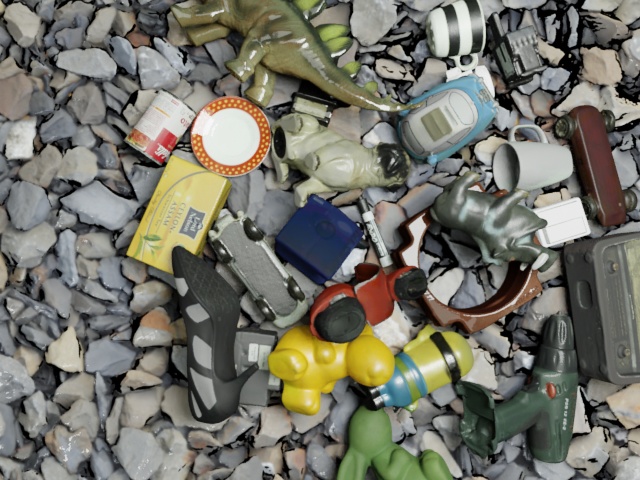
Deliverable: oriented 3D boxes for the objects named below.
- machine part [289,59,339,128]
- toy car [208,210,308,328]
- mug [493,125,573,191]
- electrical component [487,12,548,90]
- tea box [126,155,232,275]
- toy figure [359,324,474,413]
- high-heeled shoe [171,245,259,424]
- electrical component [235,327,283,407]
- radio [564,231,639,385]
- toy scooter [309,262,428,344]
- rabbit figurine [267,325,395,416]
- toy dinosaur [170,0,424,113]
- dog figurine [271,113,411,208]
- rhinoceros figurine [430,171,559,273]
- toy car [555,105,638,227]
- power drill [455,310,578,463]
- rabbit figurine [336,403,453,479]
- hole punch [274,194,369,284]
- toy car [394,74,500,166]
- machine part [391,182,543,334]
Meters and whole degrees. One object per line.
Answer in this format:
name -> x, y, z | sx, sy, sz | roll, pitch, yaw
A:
machine part -> -0.002, -0.255, 0.874 | 0.084, 0.039, 0.138 | 13, 89, 7
toy car -> -0.095, 0.047, 0.842 | 0.073, 0.056, 0.201 | -36, 97, -3
mug -> 0.343, -0.129, 0.862 | 0.107, 0.081, 0.109 | -4, 82, -13
electrical component -> 0.313, -0.311, 0.867 | 0.048, 0.075, 0.119 | -19, 86, -2
tea box -> -0.217, -0.034, 0.842 | 0.098, 0.068, 0.169 | 22, 86, -1
toy figure -> 0.151, 0.204, 0.822 | 0.180, 0.089, 0.082 | -24, 123, -18
high-heeled shoe -> -0.182, 0.142, 0.792 | 0.145, 0.086, 0.249 | -40, 73, 24
electrical component -> -0.114, 0.196, 0.841 | 0.134, 0.058, 0.114 | 9, 89, -2
radio -> 0.470, 0.104, 0.843 | 0.131, 0.073, 0.229 | -6, 86, -14
toy scooter -> 0.056, 0.080, 0.784 | 0.184, 0.135, 0.075 | -25, 108, -14
rabbit figurine -> 0.033, 0.179, 0.799 | 0.173, 0.162, 0.121 | -7, 109, 29
toy dinosaur -> -0.062, -0.311, 0.821 | 0.471, 0.105, 0.198 | 43, 91, 7
dog figurine -> 0.033, -0.140, 0.855 | 0.190, 0.121, 0.172 | -11, 63, -29
rhinoceros figurine -> 0.253, -0.021, 0.768 | 0.190, 0.073, 0.112 | 28, 86, 0
toy car -> 0.446, -0.120, 0.872 | 0.089, 0.053, 0.202 | -11, 84, -13
power drill -> 0.309, 0.233, 0.822 | 0.207, 0.086, 0.231 | -6, 95, -31
rabbit figurine -> 0.100, 0.340, 0.831 | 0.159, 0.121, 0.170 | -38, 71, 4
hole punch -> -0.002, -0.003, 0.839 | 0.142, 0.092, 0.116 | 36, 83, 3
toy car -> 0.185, -0.177, 0.818 | 0.162, 0.103, 0.109 | -27, 97, 33
machine part -> 0.231, 0.027, 0.844 | 0.201, 0.087, 0.201 | -31, 89, -4
